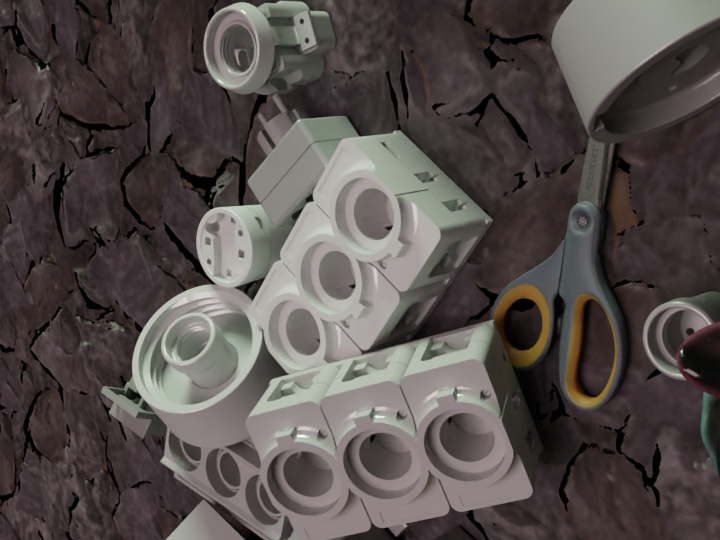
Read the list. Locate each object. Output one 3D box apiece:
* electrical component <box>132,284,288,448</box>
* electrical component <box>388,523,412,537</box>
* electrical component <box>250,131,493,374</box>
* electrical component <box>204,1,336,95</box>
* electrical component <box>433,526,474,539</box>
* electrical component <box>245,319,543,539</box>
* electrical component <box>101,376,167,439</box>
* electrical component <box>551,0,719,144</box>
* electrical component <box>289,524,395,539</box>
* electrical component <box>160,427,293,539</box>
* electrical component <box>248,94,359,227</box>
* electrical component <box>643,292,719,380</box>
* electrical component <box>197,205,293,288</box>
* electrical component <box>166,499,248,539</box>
[{"bbox_3d":[-0.105,0.061,0.741,0.108,0.060,0.108,-11,55,17],"label":"electrical component"},{"bbox_3d":[0.022,0.145,0.703,0.046,0.040,0.040,49,126,16],"label":"electrical component"},{"bbox_3d":[0.000,0.000,0.676,0.089,0.062,0.150,47,125,23],"label":"electrical component"},{"bbox_3d":[-0.064,-0.145,0.703,0.078,0.057,0.058,-16,88,41],"label":"electrical component"},{"bbox_3d":[0.044,0.210,0.672,0.047,0.077,0.065,39,122,28],"label":"electrical component"},{"bbox_3d":[0.020,0.098,0.633,0.150,0.061,0.089,-17,106,21],"label":"electrical component"},{"bbox_3d":[-0.150,0.093,0.820,0.042,0.081,0.063,29,94,33],"label":"electrical component"},{"bbox_3d":[0.142,-0.114,0.504,0.108,0.108,0.060,-39,68,39],"label":"electrical component"},{"bbox_3d":[-0.015,0.201,0.707,0.047,0.076,0.065,-8,133,41],"label":"electrical component"},{"bbox_3d":[-0.077,0.137,0.770,0.121,0.063,0.078,25,114,35],"label":"electrical component"},{"bbox_3d":[-0.042,-0.079,0.704,0.066,0.047,0.076,-45,70,37],"label":"electrical component"},{"bbox_3d":[0.172,0.031,0.546,0.040,0.046,0.040,10,105,39],"label":"electrical component"},{"bbox_3d":[-0.078,-0.019,0.748,0.055,0.047,0.055,10,105,39],"label":"electrical component"},{"bbox_3d":[-0.075,0.265,0.743,0.186,0.060,0.105,38,77,25],"label":"electrical component"}]
